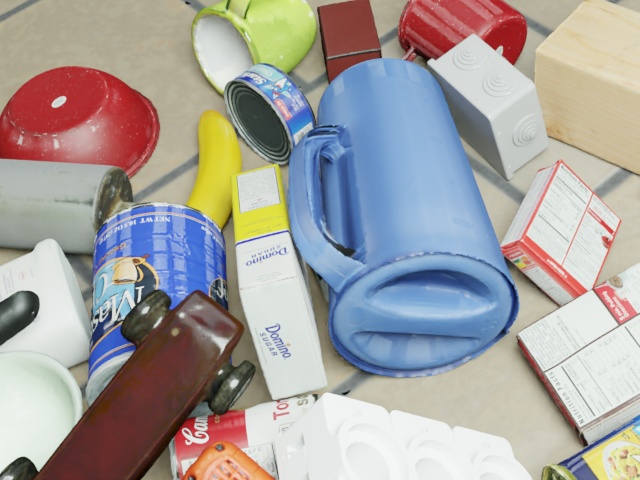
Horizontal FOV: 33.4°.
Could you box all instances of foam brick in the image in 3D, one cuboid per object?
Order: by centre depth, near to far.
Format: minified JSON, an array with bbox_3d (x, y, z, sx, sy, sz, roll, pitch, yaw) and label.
[{"bbox_3d":[0.028,-0.178,0.988,0.051,0.053,0.078,-10,49,1],"label":"foam brick"}]

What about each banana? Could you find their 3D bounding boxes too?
[{"bbox_3d":[-0.103,-0.041,0.905,0.070,0.037,0.197,10,53,16],"label":"banana"}]

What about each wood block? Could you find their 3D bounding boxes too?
[{"bbox_3d":[0.285,-0.108,0.861,0.206,0.091,0.090,29,59,30],"label":"wood block"}]

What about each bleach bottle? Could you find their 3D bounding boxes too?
[{"bbox_3d":[-0.303,0.091,0.814,0.250,0.068,0.103,-22,50,-6],"label":"bleach bottle"}]

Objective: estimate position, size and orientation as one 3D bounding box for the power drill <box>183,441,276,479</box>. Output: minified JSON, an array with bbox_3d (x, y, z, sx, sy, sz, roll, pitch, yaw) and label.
[{"bbox_3d":[-0.049,0.241,0.628,0.184,0.057,0.187,39,68,8],"label":"power drill"}]

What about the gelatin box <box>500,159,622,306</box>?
[{"bbox_3d":[0.182,-0.004,0.806,0.073,0.030,0.089,41,57,-15],"label":"gelatin box"}]

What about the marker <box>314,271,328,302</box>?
[{"bbox_3d":[-0.006,0.001,0.865,0.020,0.020,0.121,-19,50,-6],"label":"marker"}]

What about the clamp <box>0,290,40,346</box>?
[{"bbox_3d":[-0.291,0.103,0.734,0.165,0.036,0.210,5,61,29],"label":"clamp"}]

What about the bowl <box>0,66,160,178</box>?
[{"bbox_3d":[-0.231,-0.108,0.973,0.162,0.055,0.162,-5,50,6],"label":"bowl"}]

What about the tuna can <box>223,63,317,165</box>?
[{"bbox_3d":[-0.043,-0.109,0.921,0.033,0.086,0.086,-39,55,-24],"label":"tuna can"}]

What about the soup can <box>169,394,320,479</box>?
[{"bbox_3d":[-0.044,0.146,0.717,0.102,0.068,0.068,-11,49,1],"label":"soup can"}]

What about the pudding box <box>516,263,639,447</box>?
[{"bbox_3d":[0.206,0.077,0.737,0.113,0.039,0.090,-32,53,5],"label":"pudding box"}]

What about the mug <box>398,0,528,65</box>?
[{"bbox_3d":[0.122,-0.178,0.955,0.117,0.093,0.082,-44,60,-3],"label":"mug"}]

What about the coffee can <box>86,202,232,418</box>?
[{"bbox_3d":[-0.117,0.057,0.782,0.103,0.103,0.140,-9,49,2],"label":"coffee can"}]

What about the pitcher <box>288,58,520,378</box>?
[{"bbox_3d":[0.053,-0.031,0.806,0.145,0.149,0.243,-10,46,2],"label":"pitcher"}]

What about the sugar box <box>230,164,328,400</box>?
[{"bbox_3d":[-0.033,0.025,0.767,0.048,0.093,0.176,-13,28,3],"label":"sugar box"}]

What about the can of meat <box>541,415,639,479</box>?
[{"bbox_3d":[0.203,0.166,0.667,0.083,0.057,0.102,-27,52,-16],"label":"can of meat"}]
